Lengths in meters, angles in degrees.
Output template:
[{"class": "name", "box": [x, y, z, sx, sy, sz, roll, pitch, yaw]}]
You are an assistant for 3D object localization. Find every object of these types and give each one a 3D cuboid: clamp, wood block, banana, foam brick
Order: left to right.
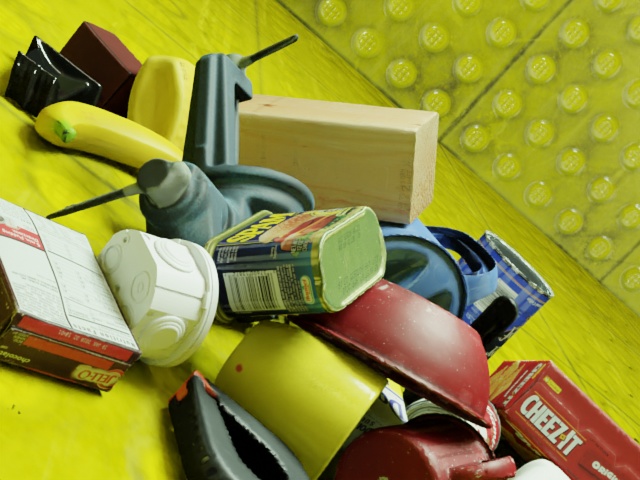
[{"class": "foam brick", "box": [-0.205, -0.160, 1.020, 0.078, 0.053, 0.051, 49, 15, 18]}, {"class": "banana", "box": [-0.176, -0.082, 0.887, 0.070, 0.037, 0.197, 43, 13, 20]}, {"class": "clamp", "box": [-0.015, 0.162, 0.609, 0.210, 0.036, 0.164, 51, 15, 31]}, {"class": "wood block", "box": [0.000, -0.080, 1.006, 0.206, 0.090, 0.090, 8, 19, 18]}, {"class": "clamp", "box": [0.121, 0.109, 0.956, 0.039, 0.120, 0.171, 59, -9, 19]}]

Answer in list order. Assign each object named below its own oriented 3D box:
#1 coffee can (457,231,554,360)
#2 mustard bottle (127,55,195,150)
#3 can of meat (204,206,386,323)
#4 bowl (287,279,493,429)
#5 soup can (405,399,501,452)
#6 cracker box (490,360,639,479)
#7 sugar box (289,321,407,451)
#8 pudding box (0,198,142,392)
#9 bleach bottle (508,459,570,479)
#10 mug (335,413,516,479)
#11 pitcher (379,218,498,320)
[{"class": "coffee can", "box": [0.171, 0.075, 1.175, 0.102, 0.140, 0.103, 40, 14, -12]}, {"class": "mustard bottle", "box": [-0.121, -0.121, 1.054, 0.058, 0.096, 0.191, 7, 2, 18]}, {"class": "can of meat", "box": [-0.014, 0.014, 0.696, 0.101, 0.084, 0.057, -33, 115, -59]}, {"class": "bowl", "box": [0.059, 0.070, 0.746, 0.162, 0.055, 0.162, 28, -7, 3]}, {"class": "soup can", "box": [0.105, 0.161, 0.881, 0.068, 0.068, 0.102, 47, 14, 17]}, {"class": "cracker box", "box": [0.234, 0.194, 1.022, 0.164, 0.072, 0.214, 43, -4, 4]}, {"class": "sugar box", "box": [0.021, 0.105, 0.863, 0.093, 0.048, 0.176, 38, 13, -16]}, {"class": "pudding box", "box": [-0.160, 0.028, 0.606, 0.089, 0.039, 0.114, 30, 21, -47]}, {"class": "bleach bottle", "box": [0.151, 0.234, 0.806, 0.103, 0.068, 0.250, 47, 17, 19]}, {"class": "mug", "box": [0.072, 0.161, 0.707, 0.081, 0.117, 0.093, 10, 69, -57]}, {"class": "pitcher", "box": [0.063, 0.016, 1.060, 0.149, 0.145, 0.243, 35, 13, -19]}]
